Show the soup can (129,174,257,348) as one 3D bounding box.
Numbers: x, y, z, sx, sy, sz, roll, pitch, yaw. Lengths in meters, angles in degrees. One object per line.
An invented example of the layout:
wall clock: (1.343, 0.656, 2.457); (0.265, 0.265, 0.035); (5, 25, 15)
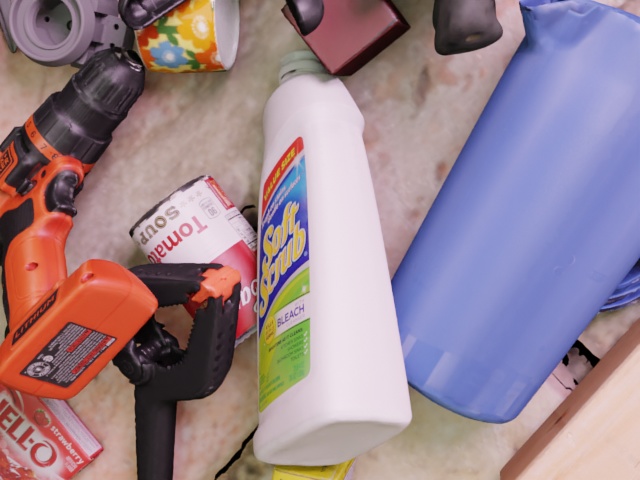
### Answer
soup can: (-0.068, 0.016, 0.696); (0.068, 0.068, 0.102); (-38, 88, 12)

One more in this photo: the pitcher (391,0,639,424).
pitcher: (0.140, -0.012, 0.631); (0.149, 0.144, 0.243); (35, 105, 18)

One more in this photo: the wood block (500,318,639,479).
wood block: (0.206, 0.095, 0.619); (0.090, 0.090, 0.206); (42, 94, 9)

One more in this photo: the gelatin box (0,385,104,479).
gelatin box: (-0.210, 0.140, 0.757); (0.073, 0.030, 0.089); (-40, 88, 12)

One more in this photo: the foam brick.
foam brick: (0.017, -0.137, 0.657); (0.053, 0.078, 0.051); (-38, 90, 13)

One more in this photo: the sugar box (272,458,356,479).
sugar box: (-0.015, 0.221, 0.697); (0.048, 0.093, 0.176); (13, 98, 10)

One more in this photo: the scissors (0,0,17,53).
scissors: (-0.216, -0.238, 0.721); (0.096, 0.016, 0.202); (-27, 91, 13)

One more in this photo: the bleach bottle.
bleach bottle: (-0.004, 0.001, 0.644); (0.068, 0.103, 0.251); (9, 61, -28)

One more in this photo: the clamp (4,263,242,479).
clamp: (-0.109, 0.084, 0.692); (0.210, 0.036, 0.164); (-33, 94, 41)

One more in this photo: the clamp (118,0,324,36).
clamp: (-0.030, -0.175, 0.625); (0.120, 0.039, 0.171); (17, 57, 19)

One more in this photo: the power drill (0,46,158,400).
power drill: (-0.157, -0.011, 0.664); (0.185, 0.057, 0.188); (-46, 43, 22)
